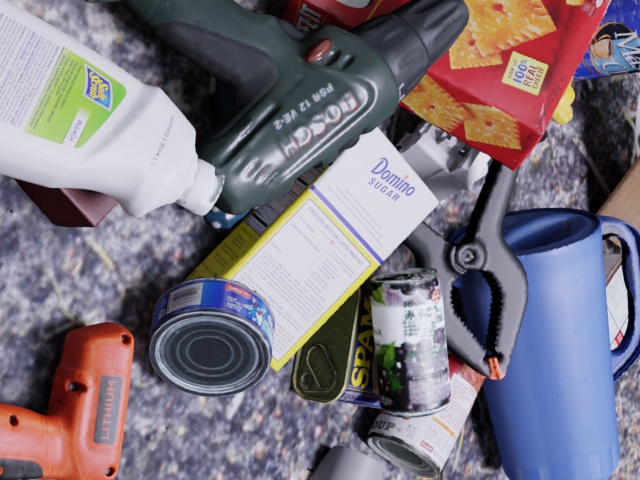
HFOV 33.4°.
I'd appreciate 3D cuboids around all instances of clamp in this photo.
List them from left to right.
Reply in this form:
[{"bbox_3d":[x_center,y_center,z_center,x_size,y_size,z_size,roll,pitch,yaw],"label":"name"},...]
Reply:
[{"bbox_3d":[0.120,0.005,0.847,0.164,0.036,0.210,-22,93,-7],"label":"clamp"}]

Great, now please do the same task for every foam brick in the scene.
[{"bbox_3d":[-0.149,-0.052,0.684,0.078,0.051,0.053,-54,124,-28],"label":"foam brick"}]

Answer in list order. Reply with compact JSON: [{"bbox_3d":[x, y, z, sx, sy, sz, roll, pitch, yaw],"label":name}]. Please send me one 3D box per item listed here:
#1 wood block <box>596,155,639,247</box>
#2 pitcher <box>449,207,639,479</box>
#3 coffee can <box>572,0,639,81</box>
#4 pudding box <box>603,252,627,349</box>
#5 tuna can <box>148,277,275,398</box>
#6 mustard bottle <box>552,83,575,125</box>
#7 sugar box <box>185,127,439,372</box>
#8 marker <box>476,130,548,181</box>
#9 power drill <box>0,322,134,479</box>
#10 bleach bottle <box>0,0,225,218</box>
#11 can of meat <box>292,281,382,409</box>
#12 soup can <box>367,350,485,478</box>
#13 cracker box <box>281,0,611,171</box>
[{"bbox_3d":[0.363,-0.072,1.048,0.090,0.206,0.090,39,55,13],"label":"wood block"},{"bbox_3d":[0.210,0.097,0.959,0.144,0.149,0.243,-33,115,-49],"label":"pitcher"},{"bbox_3d":[0.304,-0.213,1.038,0.102,0.141,0.103,0,91,-43],"label":"coffee can"},{"bbox_3d":[0.294,0.081,1.102,0.113,0.039,0.090,-48,120,-33],"label":"pudding box"},{"bbox_3d":[-0.074,0.068,0.728,0.086,0.086,0.033,49,25,-31],"label":"tuna can"},{"bbox_3d":[0.186,-0.183,0.987,0.191,0.058,0.096,53,56,-30],"label":"mustard bottle"},{"bbox_3d":[-0.005,0.001,0.778,0.176,0.048,0.093,-47,124,-6],"label":"sugar box"},{"bbox_3d":[0.177,-0.084,1.005,0.120,0.020,0.020,-29,110,-39],"label":"marker"},{"bbox_3d":[-0.205,0.080,0.631,0.187,0.057,0.184,9,88,-40],"label":"power drill"},{"bbox_3d":[-0.171,-0.075,0.605,0.250,0.068,0.102,28,71,-21],"label":"bleach bottle"},{"bbox_3d":[0.032,0.083,0.849,0.083,0.058,0.102,17,79,-44],"label":"can of meat"},{"bbox_3d":[0.090,0.139,0.895,0.068,0.069,0.102,47,62,-33],"label":"soup can"},{"bbox_3d":[0.100,-0.178,0.823,0.213,0.072,0.164,30,64,2],"label":"cracker box"}]
